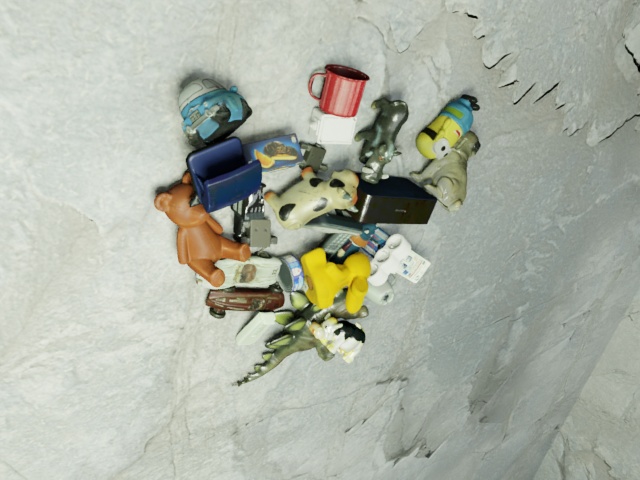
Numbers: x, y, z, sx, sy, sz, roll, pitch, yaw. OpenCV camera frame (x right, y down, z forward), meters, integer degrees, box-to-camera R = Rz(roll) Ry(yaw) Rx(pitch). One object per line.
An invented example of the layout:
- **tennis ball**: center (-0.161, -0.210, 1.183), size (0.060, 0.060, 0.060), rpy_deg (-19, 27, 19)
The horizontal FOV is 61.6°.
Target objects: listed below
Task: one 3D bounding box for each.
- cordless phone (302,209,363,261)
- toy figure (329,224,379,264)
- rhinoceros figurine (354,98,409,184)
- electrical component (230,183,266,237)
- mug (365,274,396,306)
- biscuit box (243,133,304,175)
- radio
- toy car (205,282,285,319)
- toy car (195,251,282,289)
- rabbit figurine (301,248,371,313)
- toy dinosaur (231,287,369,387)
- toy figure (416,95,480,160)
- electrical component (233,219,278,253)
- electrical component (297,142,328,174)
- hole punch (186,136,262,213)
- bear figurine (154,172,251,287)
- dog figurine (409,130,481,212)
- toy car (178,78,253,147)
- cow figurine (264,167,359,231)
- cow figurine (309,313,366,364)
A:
- **cordless phone**: center (-0.003, -0.004, 1.265), size (0.146, 0.089, 0.184), rpy_deg (9, 132, -40)
- **toy figure**: center (0.083, 0.009, 1.326), size (0.058, 0.064, 0.154), rpy_deg (37, 111, -4)
- **rhinoceros figurine**: center (0.140, -0.218, 1.191), size (0.073, 0.112, 0.190), rpy_deg (15, 101, -44)
- **electrical component**: center (-0.148, -0.067, 1.099), size (0.048, 0.075, 0.119), rpy_deg (-10, 115, -31)
- **mug**: center (0.159, 0.123, 1.441), size (0.109, 0.107, 0.080), rpy_deg (-22, 132, -21)
- **biscuit box**: center (-0.135, -0.155, 1.049), size (0.203, 0.059, 0.062), rpy_deg (-18, 92, -26)
- **radio**: center (0.152, -0.098, 1.265), size (0.229, 0.131, 0.073), rpy_deg (1, 120, -37)
- **toy car**: center (-0.168, 0.142, 1.253), size (0.202, 0.053, 0.089), rpy_deg (6, 118, -40)
- **toy car**: center (-0.179, 0.067, 1.188), size (0.201, 0.056, 0.073), rpy_deg (0, 119, -37)
- **rabbit figurine**: center (0.052, 0.083, 1.252), size (0.173, 0.162, 0.121), rpy_deg (-18, 144, -28)
- **toy dinosaur**: center (-0.035, 0.226, 1.378), size (0.198, 0.105, 0.471), rpy_deg (31, 103, -39)
- **toy figure**: center (0.309, -0.271, 1.302), size (0.082, 0.089, 0.180), rpy_deg (41, 82, -31)
- **electrical component**: center (-0.143, -0.009, 1.175), size (0.102, 0.045, 0.078), rpy_deg (-7, 95, -36)
- **electrical component**: center (-0.015, -0.178, 1.166), size (0.094, 0.021, 0.063), rpy_deg (10, 112, -40)
- **hole punch**: center (-0.162, -0.103, 0.946), size (0.142, 0.092, 0.115), rpy_deg (-29, 140, -21)
- **bear figurine**: center (-0.229, -0.024, 1.045), size (0.120, 0.132, 0.195), rpy_deg (-46, 146, -36)
- **dog figurine**: center (0.346, -0.177, 1.335), size (0.190, 0.172, 0.121), rpy_deg (-45, 146, 8)
- **toy car**: center (-0.197, -0.227, 0.936), size (0.109, 0.103, 0.161), rpy_deg (-36, -178, 20)
- **cow figurine**: center (-0.005, -0.088, 1.140), size (0.195, 0.127, 0.085), rpy_deg (-32, 151, -2)
- **cow figurine**: center (0.049, 0.227, 1.309), size (0.098, 0.068, 0.167), rpy_deg (-48, 134, 0)
